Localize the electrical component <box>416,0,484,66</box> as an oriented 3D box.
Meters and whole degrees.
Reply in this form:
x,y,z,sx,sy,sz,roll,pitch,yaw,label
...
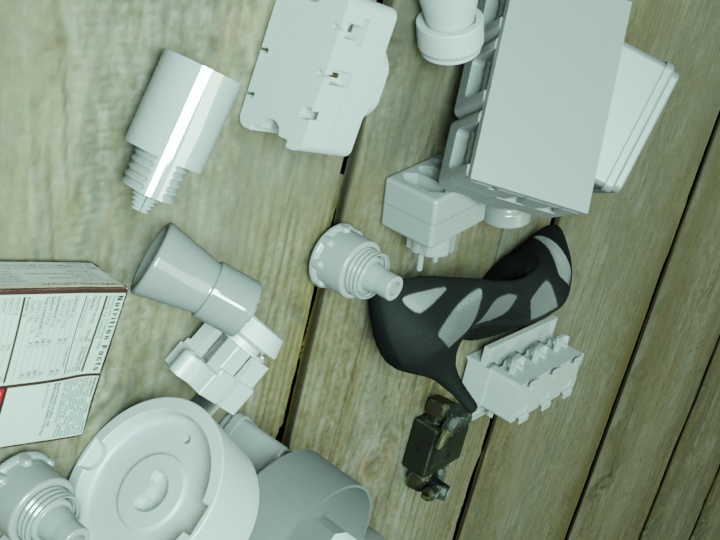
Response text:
x,y,z,sx,sy,sz,roll,pitch,yaw,label
0.058,-0.166,0.692,0.045,0.045,0.055,-40,143,-30,electrical component

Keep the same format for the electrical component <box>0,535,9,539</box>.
x,y,z,sx,sy,sz,roll,pitch,yaw,label
-0.196,0.197,0.608,0.089,0.050,0.055,-49,146,-19,electrical component

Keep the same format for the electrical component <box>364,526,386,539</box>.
x,y,z,sx,sy,sz,roll,pitch,yaw,label
-0.029,0.240,0.827,0.108,0.108,0.060,-57,142,-7,electrical component

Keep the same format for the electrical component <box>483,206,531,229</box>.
x,y,z,sx,sy,sz,roll,pitch,yaw,label
0.119,-0.062,0.865,0.040,0.040,0.046,-28,130,-41,electrical component

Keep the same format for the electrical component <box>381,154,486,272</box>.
x,y,z,sx,sy,sz,roll,pitch,yaw,label
0.053,-0.035,0.785,0.066,0.047,0.076,-27,135,-41,electrical component

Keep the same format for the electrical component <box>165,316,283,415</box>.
x,y,z,sx,sy,sz,roll,pitch,yaw,label
-0.081,0.052,0.665,0.055,0.048,0.066,-50,147,-4,electrical component

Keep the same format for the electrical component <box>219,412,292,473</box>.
x,y,z,sx,sy,sz,roll,pitch,yaw,label
-0.082,0.170,0.742,0.108,0.056,0.108,-52,147,-14,electrical component

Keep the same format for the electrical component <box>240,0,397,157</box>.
x,y,z,sx,sy,sz,roll,pitch,yaw,label
-0.021,-0.115,0.615,0.056,0.050,0.089,-1,115,-55,electrical component

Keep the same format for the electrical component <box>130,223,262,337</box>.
x,y,z,sx,sy,sz,roll,pitch,yaw,label
-0.088,0.008,0.594,0.065,0.044,0.044,30,88,-17,electrical component

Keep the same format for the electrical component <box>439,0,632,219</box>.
x,y,z,sx,sy,sz,roll,pitch,yaw,label
0.117,-0.119,0.735,0.089,0.062,0.150,15,84,-17,electrical component

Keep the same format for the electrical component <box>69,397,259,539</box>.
x,y,z,sx,sy,sz,roll,pitch,yaw,label
-0.109,0.135,0.621,0.108,0.108,0.060,-54,139,-12,electrical component

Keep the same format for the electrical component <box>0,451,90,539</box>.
x,y,z,sx,sy,sz,roll,pitch,yaw,label
-0.172,0.131,0.581,0.048,0.062,0.048,-34,139,-36,electrical component

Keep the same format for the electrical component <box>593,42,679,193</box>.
x,y,z,sx,sy,sz,roll,pitch,yaw,label
0.194,-0.120,0.865,0.108,0.056,0.108,-63,-176,3,electrical component

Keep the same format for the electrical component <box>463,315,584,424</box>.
x,y,z,sx,sy,sz,roll,pitch,yaw,label
0.154,0.097,1.013,0.121,0.063,0.078,-17,127,-48,electrical component

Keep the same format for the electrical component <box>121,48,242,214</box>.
x,y,z,sx,sy,sz,roll,pitch,yaw,label
-0.097,-0.067,0.552,0.043,0.043,0.081,18,99,-58,electrical component

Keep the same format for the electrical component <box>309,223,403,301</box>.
x,y,z,sx,sy,sz,roll,pitch,yaw,label
0.000,0.000,0.722,0.048,0.062,0.048,-34,139,-36,electrical component
